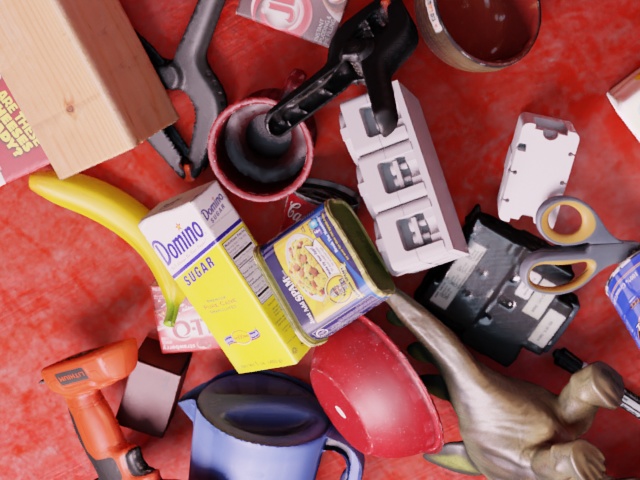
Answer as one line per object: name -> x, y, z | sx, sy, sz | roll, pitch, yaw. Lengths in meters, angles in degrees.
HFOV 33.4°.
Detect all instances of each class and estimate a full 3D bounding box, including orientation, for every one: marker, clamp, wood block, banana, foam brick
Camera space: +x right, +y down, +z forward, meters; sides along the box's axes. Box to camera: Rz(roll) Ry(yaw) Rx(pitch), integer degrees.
marker -> 0.275, 0.140, 1.026 | 0.121, 0.020, 0.020 | 33, 109, -4
clamp -> 0.025, -0.143, 0.889 | 0.120, 0.171, 0.039 | 1, 136, 24
wood block -> -0.221, -0.170, 0.918 | 0.091, 0.090, 0.206 | -19, 105, 29
clamp -> -0.145, -0.156, 0.968 | 0.165, 0.036, 0.210 | 2, 112, 16
banana -> -0.185, -0.009, 1.010 | 0.198, 0.069, 0.037 | 44, 139, 5
foam brick -> -0.166, 0.148, 1.067 | 0.053, 0.051, 0.078 | 20, 111, -1

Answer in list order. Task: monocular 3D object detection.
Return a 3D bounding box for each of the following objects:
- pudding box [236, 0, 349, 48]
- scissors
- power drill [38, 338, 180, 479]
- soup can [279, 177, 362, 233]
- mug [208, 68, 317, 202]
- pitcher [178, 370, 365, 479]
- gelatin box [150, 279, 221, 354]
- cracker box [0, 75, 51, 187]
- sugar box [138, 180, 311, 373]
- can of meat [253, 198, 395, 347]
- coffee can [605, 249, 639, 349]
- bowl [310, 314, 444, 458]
pudding box -> -0.013, -0.234, 0.924 | 0.090, 0.039, 0.114 | 20, 110, 0
scissors -> 0.266, -0.006, 0.941 | 0.201, 0.016, 0.096 | -15, 109, -14
power drill -> -0.180, 0.191, 1.005 | 0.185, 0.057, 0.187 | -16, 93, 37
soup can -> -0.006, 0.001, 0.989 | 0.068, 0.068, 0.102 | 15, 111, 2
mug -> -0.042, -0.100, 0.951 | 0.093, 0.081, 0.117 | 24, 110, -1
pitcher -> -0.062, 0.263, 1.054 | 0.144, 0.149, 0.243 | -6, 118, -34
gelatin box -> -0.116, 0.071, 1.045 | 0.089, 0.030, 0.073 | -4, 108, 9
cracker box -> -0.350, -0.115, 0.991 | 0.214, 0.072, 0.164 | -24, 105, 13
sugar box -> -0.084, 0.037, 0.969 | 0.094, 0.048, 0.176 | -18, 112, 48
can of meat -> 0.005, 0.026, 0.915 | 0.084, 0.057, 0.102 | -35, 78, 22
coffee can -> 0.322, 0.077, 0.908 | 0.102, 0.140, 0.103 | -16, 147, -11
bowl -> 0.040, 0.141, 0.968 | 0.055, 0.162, 0.162 | -32, 105, -19
